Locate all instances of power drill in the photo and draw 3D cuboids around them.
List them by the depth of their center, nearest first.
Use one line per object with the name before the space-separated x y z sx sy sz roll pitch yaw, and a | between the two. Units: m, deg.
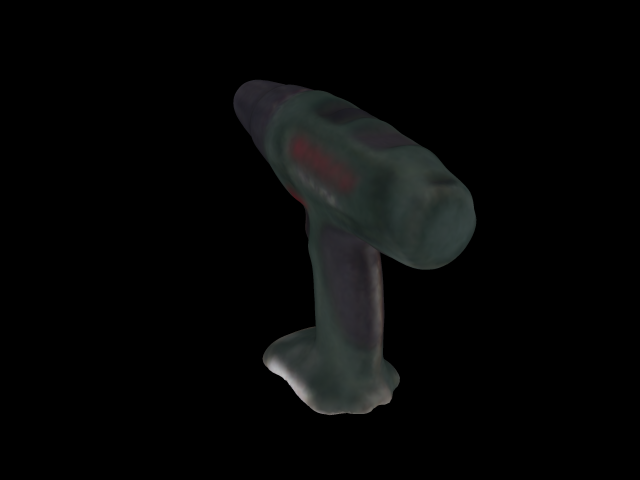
power drill | 0.004 0.001 0.400 0.076 0.208 0.228 -14 24 -33
